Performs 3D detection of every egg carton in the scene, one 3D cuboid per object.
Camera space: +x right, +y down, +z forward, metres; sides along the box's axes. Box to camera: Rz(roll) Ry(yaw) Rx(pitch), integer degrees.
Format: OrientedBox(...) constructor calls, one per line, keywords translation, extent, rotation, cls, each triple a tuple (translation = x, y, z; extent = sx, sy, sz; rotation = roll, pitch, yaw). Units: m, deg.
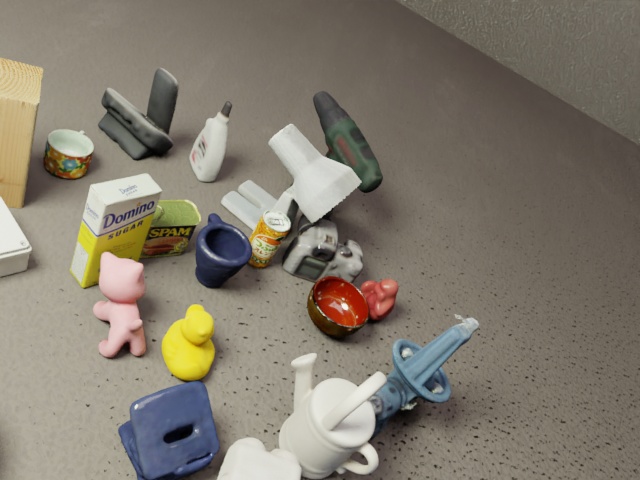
OrientedBox(translation=(-0.082, 0.326, 0.718), extent=(0.107, 0.069, 0.150), rotation=(25, 39, -11), cls="egg carton")

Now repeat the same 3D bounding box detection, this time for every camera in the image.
OrientedBox(translation=(0.010, 0.004, 1.096), extent=(0.143, 0.100, 0.136), rotation=(19, 41, -19), cls="camera")

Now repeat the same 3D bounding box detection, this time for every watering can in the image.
OrientedBox(translation=(0.019, 0.236, 0.784), extent=(0.173, 0.194, 0.101), rotation=(35, 38, 2), cls="watering can")

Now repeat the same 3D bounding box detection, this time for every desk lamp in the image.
OrientedBox(translation=(-0.052, -0.096, 1.065), extent=(0.203, 0.213, 0.118), rotation=(38, 38, 5), cls="desk lamp")

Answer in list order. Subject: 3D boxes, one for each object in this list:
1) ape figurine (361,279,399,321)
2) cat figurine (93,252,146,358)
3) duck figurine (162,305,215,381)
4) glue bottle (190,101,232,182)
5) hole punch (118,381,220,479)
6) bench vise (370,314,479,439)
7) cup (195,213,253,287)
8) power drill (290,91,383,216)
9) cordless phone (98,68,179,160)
OrientedBox(translation=(0.113, 0.105, 1.071), extent=(0.076, 0.092, 0.078), rotation=(21, 40, -16), cls="ape figurine")
OrientedBox(translation=(-0.272, 0.082, 0.800), extent=(0.067, 0.117, 0.127), rotation=(-1, 50, -36), cls="cat figurine")
OrientedBox(translation=(-0.181, 0.143, 0.827), extent=(0.078, 0.086, 0.104), rotation=(11, 44, -26), cls="duck figurine")
OrientedBox(translation=(-0.202, -0.196, 1.096), extent=(0.037, 0.173, 0.078), rotation=(-7, 53, -39), cls="glue bottle")
OrientedBox(translation=(-0.182, 0.243, 0.717), extent=(0.109, 0.091, 0.101), rotation=(-10, 55, -41), cls="hole punch")
OrientedBox(translation=(0.154, 0.214, 0.883), extent=(0.121, 0.219, 0.208), rotation=(39, 39, 6), cls="bench vise")
OrientedBox(translation=(-0.174, 0.023, 0.950), extent=(0.092, 0.095, 0.117), rotation=(-1, 50, -36), cls="cup")
OrientedBox(translation=(0.022, -0.162, 1.191), extent=(0.076, 0.208, 0.229), rotation=(-19, 62, -45), cls="power drill")
OrientedBox(translation=(-0.327, -0.258, 1.063), extent=(0.147, 0.185, 0.094), rotation=(38, 39, 5), cls="cordless phone")
